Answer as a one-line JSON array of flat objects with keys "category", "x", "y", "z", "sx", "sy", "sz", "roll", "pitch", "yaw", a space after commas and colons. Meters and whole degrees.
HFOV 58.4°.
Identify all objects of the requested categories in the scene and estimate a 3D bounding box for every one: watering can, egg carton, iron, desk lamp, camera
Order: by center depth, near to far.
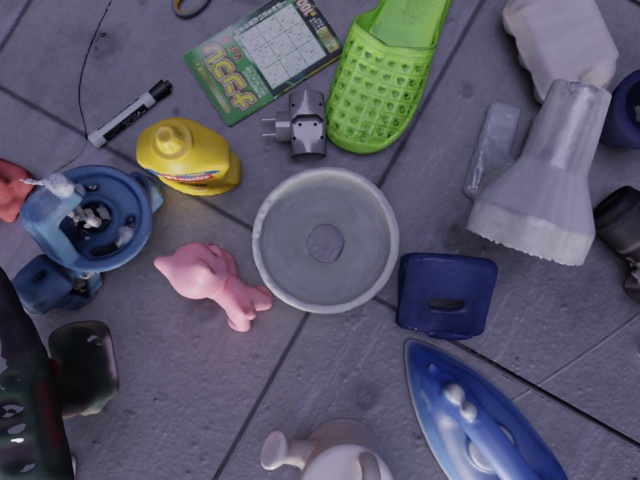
[{"category": "watering can", "x": 0.021, "y": 0.257, "z": 0.595, "sx": 0.173, "sy": 0.194, "sz": 0.101, "roll": 9, "pitch": 86, "yaw": 0}, {"category": "desk lamp", "x": 0.226, "y": -0.073, "z": 0.615, "sx": 0.118, "sy": 0.213, "sz": 0.203, "roll": 16, "pitch": 86, "yaw": 0}, {"category": "iron", "x": 0.182, "y": 0.221, "z": 0.628, "sx": 0.118, "sy": 0.141, "sz": 0.258, "roll": -37, "pitch": 87, "yaw": -3}, {"category": "camera", "x": 0.404, "y": -0.011, "z": 0.671, "sx": 0.137, "sy": 0.101, "sz": 0.143, "roll": 43, "pitch": 86, "yaw": 2}, {"category": "egg carton", "x": 0.292, "y": -0.241, "z": 0.701, "sx": 0.107, "sy": 0.069, "sz": 0.150, "roll": -24, "pitch": 87, "yaw": -3}]

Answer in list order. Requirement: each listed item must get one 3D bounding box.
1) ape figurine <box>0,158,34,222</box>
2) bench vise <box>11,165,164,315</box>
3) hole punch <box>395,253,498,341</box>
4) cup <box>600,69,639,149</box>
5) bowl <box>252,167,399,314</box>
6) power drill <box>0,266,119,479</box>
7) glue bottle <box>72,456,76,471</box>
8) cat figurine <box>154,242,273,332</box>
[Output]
[{"category": "ape figurine", "x": -0.379, "y": -0.065, "z": 0.661, "sx": 0.078, "sy": 0.092, "sz": 0.076, "roll": -22, "pitch": 86, "yaw": -3}, {"category": "bench vise", "x": -0.256, "y": 0.008, "z": 0.594, "sx": 0.121, "sy": 0.219, "sz": 0.207, "roll": 23, "pitch": 86, "yaw": 1}, {"category": "hole punch", "x": 0.145, "y": 0.065, "z": 0.664, "sx": 0.108, "sy": 0.091, "sz": 0.101, "roll": 5, "pitch": 86, "yaw": -1}, {"category": "cup", "x": 0.387, "y": -0.144, "z": 0.683, "sx": 0.117, "sy": 0.095, "sz": 0.092, "roll": 12, "pitch": 86, "yaw": 0}, {"category": "bowl", "x": 0.006, "y": 0.002, "z": 0.674, "sx": 0.167, "sy": 0.074, "sz": 0.167, "roll": 0, "pitch": 86, "yaw": -1}, {"category": "power drill", "x": -0.284, "y": 0.137, "z": 0.590, "sx": 0.075, "sy": 0.208, "sz": 0.230, "roll": -13, "pitch": 86, "yaw": -2}, {"category": "glue bottle", "x": -0.307, "y": 0.283, "z": 0.596, "sx": 0.037, "sy": 0.173, "sz": 0.078, "roll": 2, "pitch": 86, "yaw": -1}, {"category": "cat figurine", "x": -0.118, "y": 0.049, "z": 0.646, "sx": 0.128, "sy": 0.117, "sz": 0.067, "roll": 40, "pitch": 86, "yaw": 2}]
